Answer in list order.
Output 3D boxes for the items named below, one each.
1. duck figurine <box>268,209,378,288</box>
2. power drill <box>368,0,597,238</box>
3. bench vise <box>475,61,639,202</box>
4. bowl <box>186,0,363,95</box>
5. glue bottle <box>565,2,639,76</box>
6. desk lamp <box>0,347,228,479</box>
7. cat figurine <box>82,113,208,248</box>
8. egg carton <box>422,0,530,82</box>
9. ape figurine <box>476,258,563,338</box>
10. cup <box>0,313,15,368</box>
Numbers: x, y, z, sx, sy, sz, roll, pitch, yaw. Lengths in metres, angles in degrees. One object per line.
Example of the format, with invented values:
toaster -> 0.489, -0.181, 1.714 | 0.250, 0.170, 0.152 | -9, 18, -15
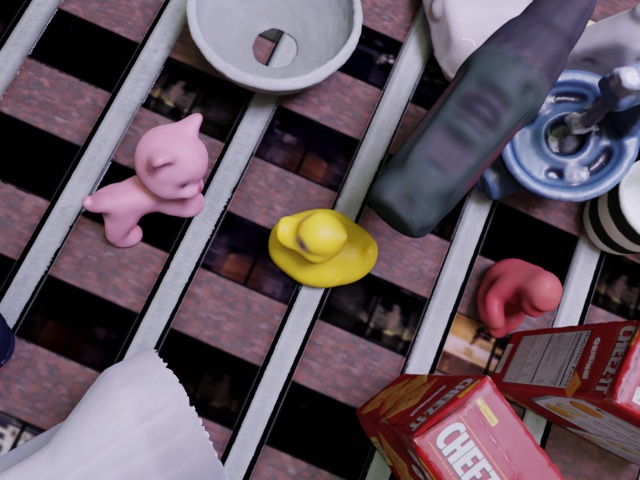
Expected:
duck figurine -> 0.005, 0.002, 0.527 | 0.104, 0.086, 0.077 | 12, 77, -3
power drill -> 0.120, -0.092, 0.495 | 0.075, 0.208, 0.230 | 38, 77, 3
bench vise -> 0.254, -0.120, 0.508 | 0.207, 0.219, 0.121 | -37, 84, -11
bowl -> -0.045, -0.212, 0.572 | 0.167, 0.074, 0.167 | 1, 78, -5
glue bottle -> 0.283, -0.188, 0.549 | 0.078, 0.173, 0.037 | 27, 77, 1
desk lamp -> -0.165, 0.172, 0.409 | 0.203, 0.213, 0.118 | -29, 82, -10
cat figurine -> -0.149, -0.055, 0.507 | 0.128, 0.117, 0.067 | -30, 82, -11
egg carton -> 0.163, -0.239, 0.601 | 0.107, 0.069, 0.150 | -10, 79, -8
ape figurine -> 0.190, 0.051, 0.532 | 0.078, 0.092, 0.076 | 0, 78, -5
cup -> -0.291, 0.098, 0.473 | 0.092, 0.095, 0.118 | -23, 81, -10
